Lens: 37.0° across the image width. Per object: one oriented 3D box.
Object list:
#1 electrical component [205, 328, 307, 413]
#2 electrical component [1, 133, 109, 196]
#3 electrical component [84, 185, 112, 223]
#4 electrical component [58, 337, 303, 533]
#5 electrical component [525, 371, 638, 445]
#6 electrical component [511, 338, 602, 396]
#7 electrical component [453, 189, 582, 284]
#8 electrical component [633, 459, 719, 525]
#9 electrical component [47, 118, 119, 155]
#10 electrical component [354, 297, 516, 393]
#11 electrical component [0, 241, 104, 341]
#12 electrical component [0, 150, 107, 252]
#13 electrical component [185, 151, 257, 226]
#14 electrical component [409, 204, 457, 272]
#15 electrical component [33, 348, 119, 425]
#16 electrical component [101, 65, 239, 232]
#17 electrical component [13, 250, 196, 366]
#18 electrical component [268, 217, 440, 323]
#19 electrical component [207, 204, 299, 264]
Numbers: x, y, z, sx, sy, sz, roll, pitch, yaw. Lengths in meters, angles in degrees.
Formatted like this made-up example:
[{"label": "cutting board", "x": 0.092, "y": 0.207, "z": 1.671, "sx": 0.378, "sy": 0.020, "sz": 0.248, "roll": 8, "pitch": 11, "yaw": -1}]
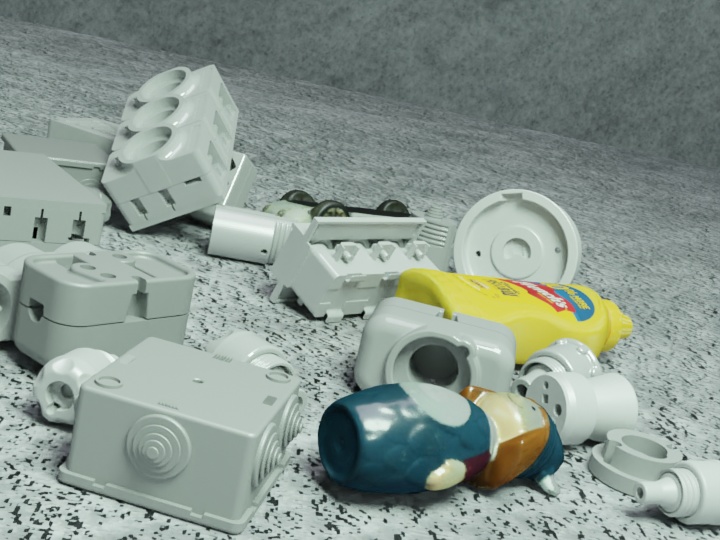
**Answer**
[{"label": "electrical component", "x": -0.056, "y": 0.061, "z": 0.590, "sx": 0.062, "sy": 0.043, "sz": 0.043, "roll": 26, "pitch": 19, "yaw": 38}, {"label": "electrical component", "x": -0.272, "y": -0.085, "z": 0.962, "sx": 0.100, "sy": 0.048, "sz": 0.100, "roll": 5, "pitch": 16, "yaw": -29}, {"label": "electrical component", "x": -0.238, "y": -0.055, "z": 0.887, "sx": 0.061, "sy": 0.035, "sz": 0.035, "roll": 17, "pitch": 7, "yaw": -46}, {"label": "electrical component", "x": -0.081, "y": 0.073, "z": 0.509, "sx": 0.100, "sy": 0.048, "sz": 0.099, "roll": 15, "pitch": 14, "yaw": 8}, {"label": "electrical component", "x": 0.135, "y": 0.085, "z": 0.659, "sx": 0.055, "sy": 0.045, "sz": 0.045, "roll": 4, "pitch": 16, "yaw": -29}, {"label": "electrical component", "x": 0.124, "y": 0.073, "z": 0.702, "sx": 0.048, "sy": 0.048, "sz": 0.062, "roll": 24, "pitch": 25, "yaw": 40}, {"label": "electrical component", "x": 0.142, "y": -0.016, "z": 0.943, "sx": 0.108, "sy": 0.108, "sz": 0.060, "roll": 18, "pitch": 9, "yaw": 20}, {"label": "electrical component", "x": 0.176, "y": 0.120, "z": 0.580, "sx": 0.061, "sy": 0.035, "sz": 0.035, "roll": 5, "pitch": 16, "yaw": -23}, {"label": "electrical component", "x": -0.248, "y": -0.109, "z": 1.060, "sx": 0.113, "sy": 0.057, "sz": 0.078, "roll": 19, "pitch": 16, "yaw": 25}, {"label": "electrical component", "x": 0.047, "y": 0.057, "z": 0.673, "sx": 0.095, "sy": 0.053, "sz": 0.059, "roll": 14, "pitch": 14, "yaw": 6}, {"label": "electrical component", "x": -0.208, "y": 0.009, "z": 0.642, "sx": 0.074, "sy": 0.052, "sz": 0.138, "roll": 23, "pitch": 17, "yaw": 36}, {"label": "electrical component", "x": -0.254, "y": -0.041, "z": 0.777, "sx": 0.089, "sy": 0.061, "sz": 0.150, "roll": 3, "pitch": 17, "yaw": -34}, {"label": "electrical component", "x": -0.129, "y": -0.071, "z": 1.015, "sx": 0.047, "sy": 0.065, "sz": 0.076, "roll": 17, "pitch": -14, "yaw": 17}, {"label": "electrical component", "x": 0.056, "y": -0.016, "z": 0.908, "sx": 0.043, "sy": 0.081, "sz": 0.043, "roll": 12, "pitch": 14, "yaw": -3}, {"label": "electrical component", "x": -0.140, "y": 0.056, "z": 0.554, "sx": 0.035, "sy": 0.035, "sz": 0.061, "roll": 15, "pitch": 12, "yaw": 9}, {"label": "electrical component", "x": -0.165, "y": -0.114, "z": 0.946, "sx": 0.089, "sy": 0.061, "sz": 0.150, "roll": -17, "pitch": 37, "yaw": 13}, {"label": "electrical component", "x": -0.146, "y": 0.025, "z": 0.617, "sx": 0.054, "sy": 0.059, "sz": 0.095, "roll": 23, "pitch": 17, "yaw": 36}, {"label": "electrical component", "x": 0.000, "y": 0.000, "z": 0.831, "sx": 0.121, "sy": 0.078, "sz": 0.063, "roll": -3, "pitch": 42, "yaw": -46}, {"label": "electrical component", "x": -0.085, "y": -0.028, "z": 0.911, "sx": 0.081, "sy": 0.043, "sz": 0.043, "roll": 10, "pitch": 14, "yaw": -9}]
